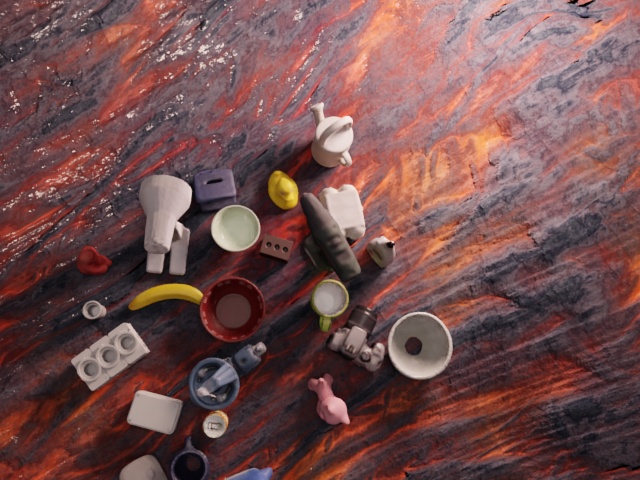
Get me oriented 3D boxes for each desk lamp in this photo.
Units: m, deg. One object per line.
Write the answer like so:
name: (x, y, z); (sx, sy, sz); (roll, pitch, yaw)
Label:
desk lamp: (-0.370, -0.032, 1.374); (0.118, 0.213, 0.203); (3, 78, -5)

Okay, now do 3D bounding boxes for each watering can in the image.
watering can: (0.029, -0.271, 1.477); (0.173, 0.194, 0.101); (37, 77, 2)

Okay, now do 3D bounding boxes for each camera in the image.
camera: (0.106, 0.241, 1.430); (0.143, 0.100, 0.137); (28, 77, 0)

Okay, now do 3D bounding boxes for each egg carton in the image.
egg carton: (0.060, -0.070, 1.504); (0.107, 0.069, 0.150); (-12, 80, -8)

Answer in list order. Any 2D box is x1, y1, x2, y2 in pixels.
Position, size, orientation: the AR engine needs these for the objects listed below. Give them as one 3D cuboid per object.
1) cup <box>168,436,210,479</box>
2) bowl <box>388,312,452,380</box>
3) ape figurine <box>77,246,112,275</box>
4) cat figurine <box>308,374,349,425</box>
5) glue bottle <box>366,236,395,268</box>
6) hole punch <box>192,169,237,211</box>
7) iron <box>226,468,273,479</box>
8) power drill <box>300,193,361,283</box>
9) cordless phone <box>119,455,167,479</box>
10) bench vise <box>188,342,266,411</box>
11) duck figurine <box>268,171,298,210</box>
cup: (-0.300, 0.512, 1.333); (0.092, 0.095, 0.118); (-4, 79, -7)
bowl: (0.245, 0.270, 1.454); (0.167, 0.074, 0.167); (1, 78, -6)
ape figurine: (-0.560, 0.048, 1.398); (0.076, 0.092, 0.078); (-21, 81, -10)
cat figurine: (0.022, 0.390, 1.382); (0.067, 0.117, 0.128); (-21, 81, -10)
glue bottle: (0.162, 0.023, 1.444); (0.037, 0.173, 0.078); (-40, 85, -12)
hole punch: (-0.272, -0.135, 1.468); (0.109, 0.091, 0.101); (-12, 80, -8)
iron: (-0.215, 0.619, 1.297); (0.258, 0.141, 0.118); (-21, 81, -10)
power drill: (0.013, 0.005, 1.412); (0.076, 0.208, 0.229); (-33, 84, -11)
cordless phone: (-0.394, 0.566, 1.265); (0.094, 0.185, 0.147); (-29, 83, -11)
bench vise: (-0.224, 0.302, 1.320); (0.121, 0.219, 0.207); (35, 77, 2)
duck figurine: (-0.095, -0.137, 1.491); (0.077, 0.086, 0.104); (-23, 82, -10)
